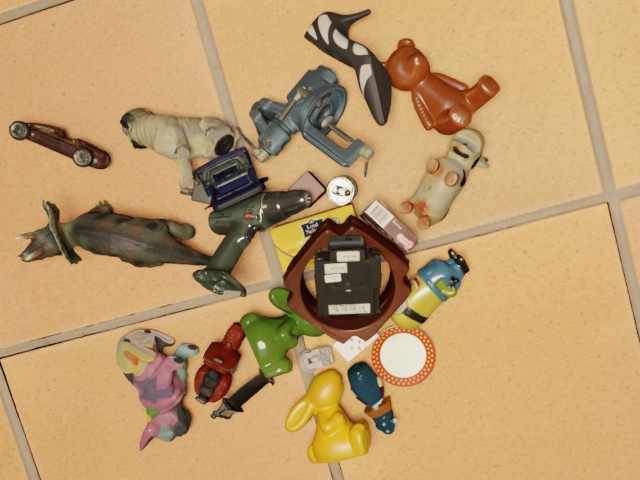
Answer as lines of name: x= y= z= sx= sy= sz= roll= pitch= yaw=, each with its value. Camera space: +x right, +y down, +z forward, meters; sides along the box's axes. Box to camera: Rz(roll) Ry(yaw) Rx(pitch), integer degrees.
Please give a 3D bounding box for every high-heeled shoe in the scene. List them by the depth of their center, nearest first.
high-heeled shoe: x=0.044 y=-0.309 z=0.980 sx=0.145 sy=0.086 sz=0.248 roll=-14 pitch=76 yaw=30

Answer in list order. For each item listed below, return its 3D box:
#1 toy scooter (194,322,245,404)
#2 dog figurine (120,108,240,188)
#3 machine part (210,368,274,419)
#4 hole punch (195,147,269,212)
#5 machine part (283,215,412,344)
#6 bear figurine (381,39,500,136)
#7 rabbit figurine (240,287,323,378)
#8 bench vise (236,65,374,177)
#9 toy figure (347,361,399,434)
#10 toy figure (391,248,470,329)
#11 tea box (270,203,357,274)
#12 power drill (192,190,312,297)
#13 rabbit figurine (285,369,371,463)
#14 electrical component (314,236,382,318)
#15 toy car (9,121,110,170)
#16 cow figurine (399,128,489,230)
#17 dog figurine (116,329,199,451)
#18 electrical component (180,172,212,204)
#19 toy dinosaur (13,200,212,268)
toy scooter: x=-0.205 y=0.257 z=1.070 sx=0.075 sy=0.135 sz=0.183 roll=25 pitch=100 yaw=0
dog figurine: x=-0.273 y=-0.215 z=1.051 sx=0.191 sy=0.172 sz=0.121 roll=42 pitch=137 yaw=24
machine part: x=-0.157 y=0.321 z=1.109 sx=0.139 sy=0.084 sz=0.039 roll=-40 pitch=60 yaw=0
hole punch: x=-0.172 y=-0.115 z=1.020 sx=0.142 sy=0.116 sz=0.092 roll=-29 pitch=101 yaw=-8
machine part: x=0.050 y=0.072 z=0.990 sx=0.201 sy=0.087 sz=0.201 roll=35 pitch=106 yaw=-12
bear figurine: x=0.203 y=-0.288 z=0.975 sx=0.120 sy=0.132 sz=0.196 roll=-43 pitch=94 yaw=-13
rabbit figurine: x=-0.064 y=0.170 z=1.075 sx=0.170 sy=0.121 sz=0.159 roll=-24 pitch=87 yaw=-11
bench vise: x=-0.011 y=-0.203 z=0.993 sx=0.241 sy=0.128 sz=0.223 roll=40 pitch=77 yaw=20
toy figure: x=0.110 y=0.320 z=1.087 sx=0.064 sy=0.058 sz=0.154 roll=-22 pitch=100 yaw=45
toy figure: x=0.210 y=0.100 z=1.042 sx=0.180 sy=0.082 sz=0.089 roll=-38 pitch=91 yaw=6
tea box: x=-0.002 y=-0.003 z=1.054 sx=0.170 sy=0.068 sz=0.098 roll=-18 pitch=96 yaw=8
power drill: x=-0.136 y=-0.002 z=0.987 sx=0.232 sy=0.086 sz=0.207 roll=-2 pitch=59 yaw=38
rabbit figurine: x=0.017 y=0.352 z=1.088 sx=0.162 sy=0.122 sz=0.173 roll=-14 pitch=81 yaw=16
electrical component: x=0.047 y=0.061 z=0.912 sx=0.115 sy=0.058 sz=0.134 roll=-1 pitch=109 yaw=-1
toy car: x=-0.514 y=-0.192 z=1.067 sx=0.202 sy=0.089 sz=0.053 roll=24 pitch=100 yaw=3
cow figurine: x=0.242 y=-0.117 z=1.002 sx=0.086 sy=0.127 sz=0.194 roll=38 pitch=116 yaw=22
dog figurine: x=-0.346 y=0.313 z=1.105 sx=0.192 sy=0.108 sz=0.219 roll=19 pitch=101 yaw=2
electrical component: x=-0.234 y=-0.107 z=1.086 sx=0.094 sy=0.021 sz=0.063 roll=13 pitch=97 yaw=4
toy dinosaur: x=-0.372 y=0.000 z=1.026 sx=0.405 sy=0.192 sz=0.131 roll=7 pitch=99 yaw=5
